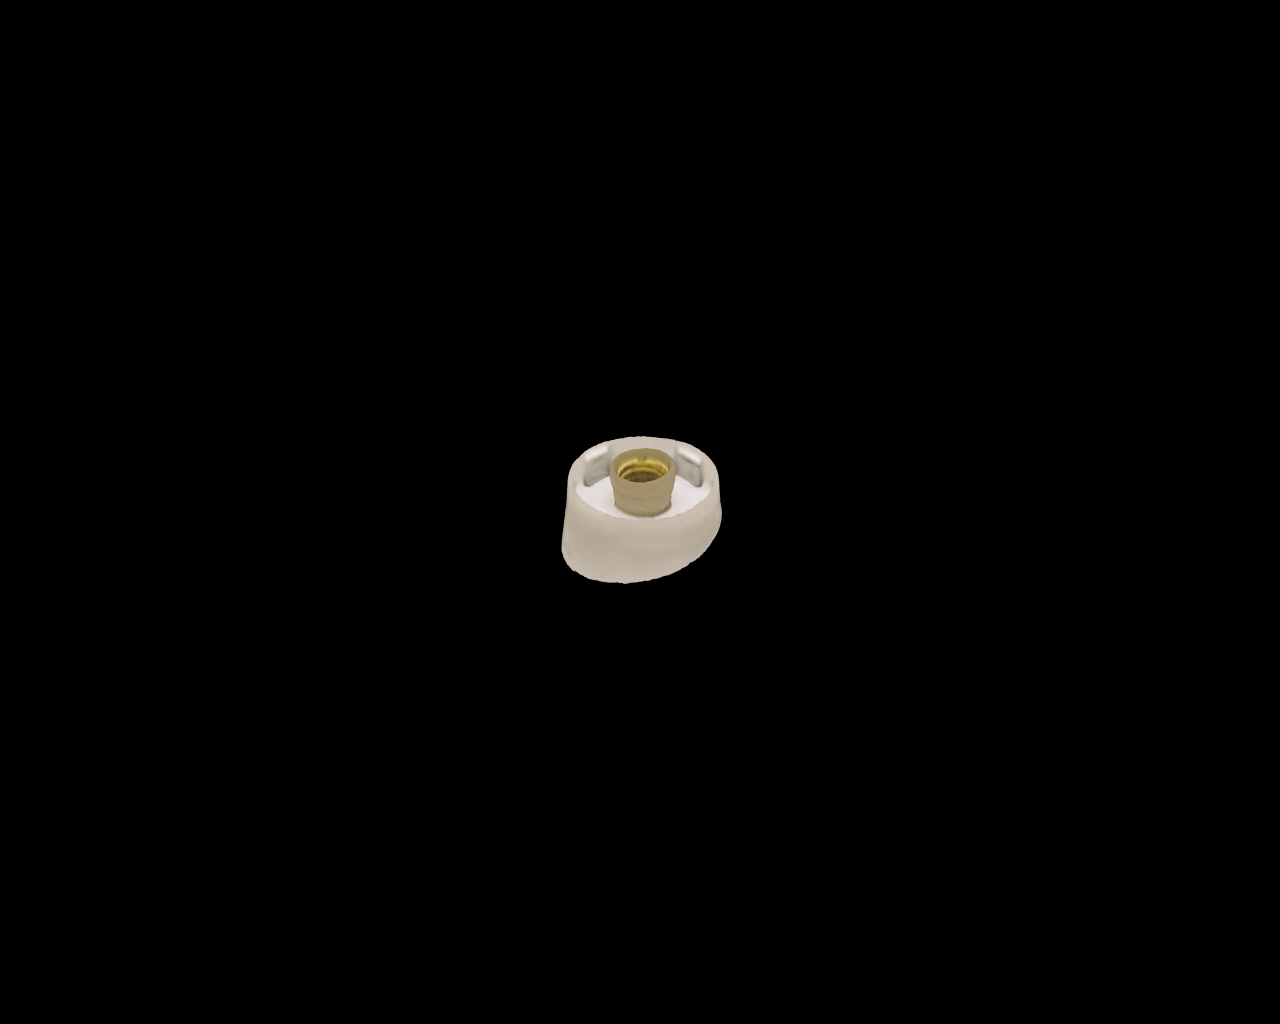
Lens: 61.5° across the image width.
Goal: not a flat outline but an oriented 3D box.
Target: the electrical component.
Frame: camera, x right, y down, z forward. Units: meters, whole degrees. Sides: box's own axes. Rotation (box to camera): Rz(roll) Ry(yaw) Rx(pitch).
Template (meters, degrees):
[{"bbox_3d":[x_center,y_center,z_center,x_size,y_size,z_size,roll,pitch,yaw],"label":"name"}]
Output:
[{"bbox_3d":[0.001,-0.003,0.650,0.099,0.064,0.099,0,36,0],"label":"electrical component"}]
